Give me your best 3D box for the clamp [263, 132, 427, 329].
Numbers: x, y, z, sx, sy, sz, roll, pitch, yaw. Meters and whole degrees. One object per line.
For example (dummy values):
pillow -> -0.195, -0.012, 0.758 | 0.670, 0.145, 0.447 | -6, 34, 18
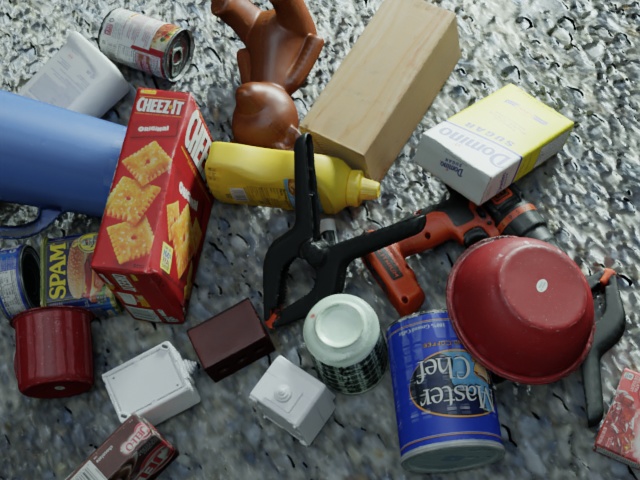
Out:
clamp -> -0.007, 0.001, 1.141 | 0.164, 0.036, 0.210 | 43, 111, 11

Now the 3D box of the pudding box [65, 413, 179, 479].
pudding box -> -0.206, 0.239, 1.097 | 0.113, 0.090, 0.039 | -43, 64, -10

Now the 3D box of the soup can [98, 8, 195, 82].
soup can -> -0.217, -0.245, 1.333 | 0.102, 0.068, 0.068 | 21, 71, 19

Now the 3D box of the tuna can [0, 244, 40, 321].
tuna can -> -0.340, 0.048, 1.211 | 0.034, 0.086, 0.086 | -10, 64, 3

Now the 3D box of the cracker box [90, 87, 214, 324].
cracker box -> -0.172, -0.033, 1.174 | 0.072, 0.164, 0.213 | 7, 67, 11

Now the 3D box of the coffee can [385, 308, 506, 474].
coffee can -> 0.124, 0.152, 1.069 | 0.103, 0.103, 0.140 | -8, 64, 6

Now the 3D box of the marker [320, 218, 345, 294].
marker -> 0.016, 0.033, 1.190 | 0.020, 0.020, 0.121 | -11, 65, 5

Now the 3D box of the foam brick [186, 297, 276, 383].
foam brick -> -0.095, 0.109, 1.157 | 0.078, 0.053, 0.051 | -29, 64, -2

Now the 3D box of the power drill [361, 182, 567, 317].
power drill -> 0.150, 0.008, 1.158 | 0.187, 0.057, 0.184 | -31, 60, -8

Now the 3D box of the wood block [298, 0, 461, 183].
wood block -> 0.073, -0.174, 1.235 | 0.090, 0.091, 0.206 | 27, 73, 21

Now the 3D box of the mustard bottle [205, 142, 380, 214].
mustard bottle -> -0.027, -0.066, 1.200 | 0.192, 0.096, 0.058 | 8, 66, 14

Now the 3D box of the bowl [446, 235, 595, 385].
bowl -> 0.208, 0.057, 1.049 | 0.162, 0.055, 0.162 | 7, 62, -13

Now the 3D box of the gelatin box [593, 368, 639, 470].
gelatin box -> 0.322, 0.181, 1.059 | 0.073, 0.030, 0.089 | 22, 71, 19

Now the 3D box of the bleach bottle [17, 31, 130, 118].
bleach bottle -> -0.357, -0.138, 1.314 | 0.250, 0.068, 0.103 | -44, 65, -8

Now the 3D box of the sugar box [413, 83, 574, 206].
sugar box -> 0.191, -0.108, 1.162 | 0.093, 0.048, 0.175 | 36, 42, 23

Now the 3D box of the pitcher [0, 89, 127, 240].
pitcher -> -0.328, -0.088, 1.215 | 0.242, 0.149, 0.145 | 13, 37, -11

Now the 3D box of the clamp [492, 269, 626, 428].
clamp -> 0.254, 0.102, 1.105 | 0.120, 0.039, 0.171 | 18, 62, 18

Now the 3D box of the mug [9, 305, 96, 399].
mug -> -0.299, 0.129, 1.173 | 0.117, 0.093, 0.081 | -23, 65, 33

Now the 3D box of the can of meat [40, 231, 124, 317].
can of meat -> -0.270, 0.041, 1.218 | 0.084, 0.057, 0.102 | -8, 64, 4
